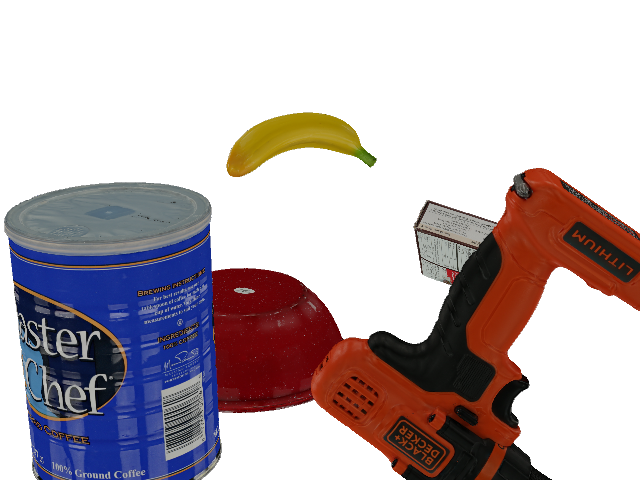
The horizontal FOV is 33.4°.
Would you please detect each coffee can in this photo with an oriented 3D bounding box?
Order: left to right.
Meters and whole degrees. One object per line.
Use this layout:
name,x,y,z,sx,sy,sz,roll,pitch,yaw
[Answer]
coffee can,-0.105,0.050,0.558,0.103,0.140,0.103,-1,19,0

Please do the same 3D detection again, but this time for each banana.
banana,-0.026,-0.104,1.121,0.197,0.037,0.070,-9,50,-38

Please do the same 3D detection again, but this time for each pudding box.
pudding box,0.149,0.014,1.025,0.114,0.039,0.090,18,-28,20

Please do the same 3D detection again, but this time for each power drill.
power drill,0.114,0.070,0.588,0.184,0.188,0.057,36,13,-3

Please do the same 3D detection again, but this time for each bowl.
bowl,-0.055,0.060,0.754,0.162,0.055,0.162,1,19,0
